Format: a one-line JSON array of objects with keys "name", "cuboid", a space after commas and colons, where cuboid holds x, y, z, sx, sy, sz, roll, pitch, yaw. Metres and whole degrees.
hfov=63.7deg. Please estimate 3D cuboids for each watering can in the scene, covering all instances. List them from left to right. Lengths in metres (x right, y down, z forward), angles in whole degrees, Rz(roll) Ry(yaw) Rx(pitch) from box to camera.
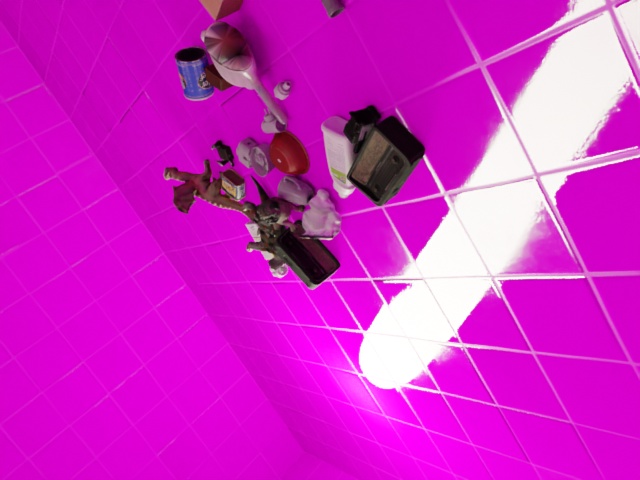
[{"name": "watering can", "cuboid": [-0.214, -0.478, 1.452, 0.348, 0.104, 0.223, 45, 177, 2]}]

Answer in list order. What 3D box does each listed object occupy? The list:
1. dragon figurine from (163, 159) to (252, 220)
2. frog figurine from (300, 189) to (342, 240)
[{"name": "dragon figurine", "cuboid": [-0.468, -0.173, 2.045, 0.414, 0.246, 0.119, 44, 145, 16]}, {"name": "frog figurine", "cuboid": [0.005, -0.083, 1.643, 0.137, 0.123, 0.159, 5, 92, 45]}]
